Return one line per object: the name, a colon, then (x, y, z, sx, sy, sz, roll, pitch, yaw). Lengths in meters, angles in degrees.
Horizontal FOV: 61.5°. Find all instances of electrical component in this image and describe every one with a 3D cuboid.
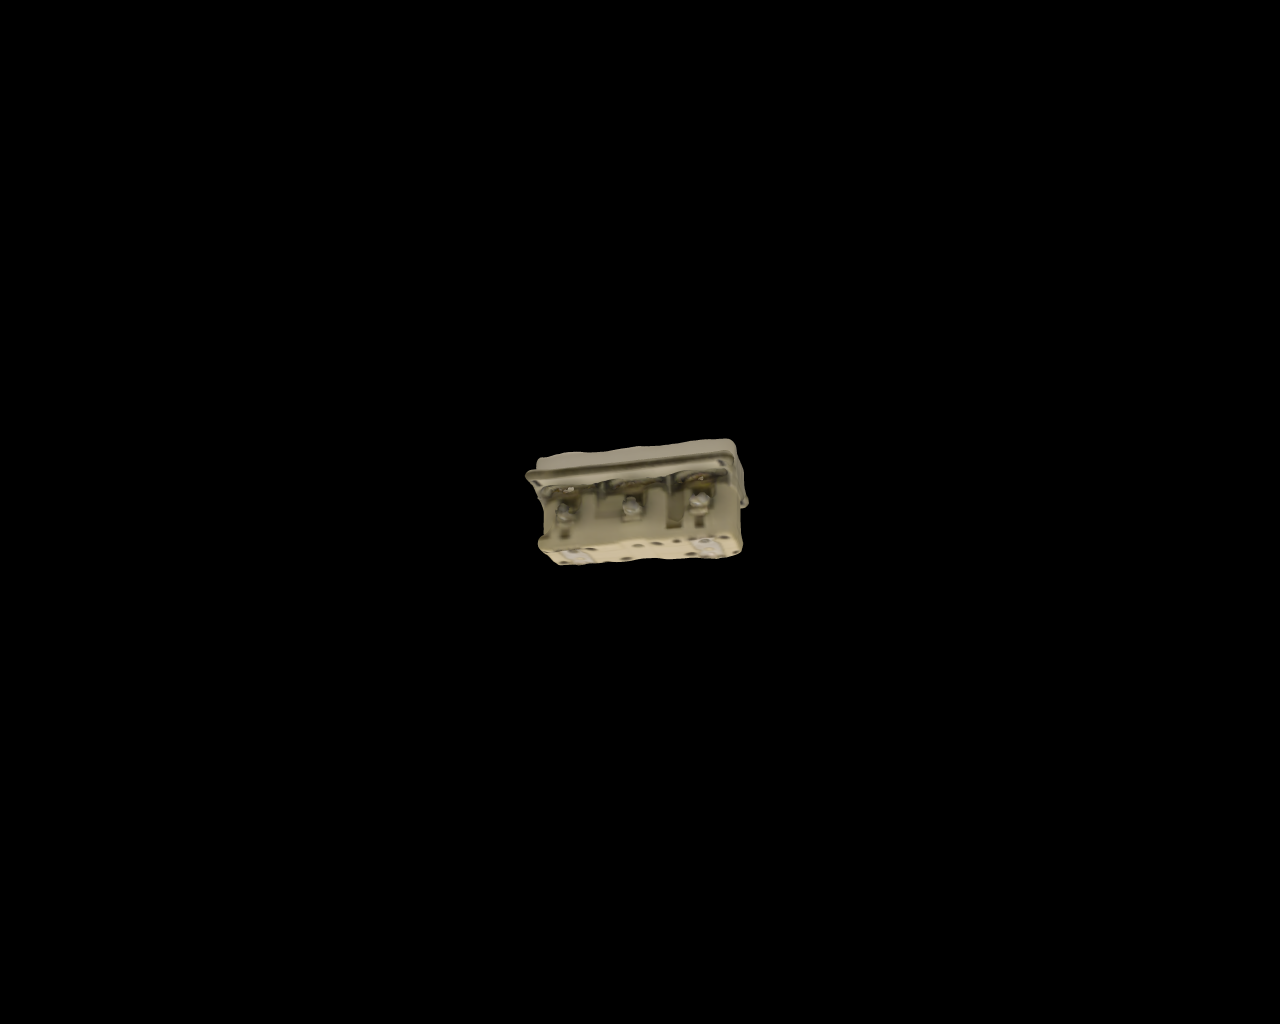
electrical component: (0.001, -0.003, 0.650, 0.121, 0.063, 0.078, -4, -19, 12)
